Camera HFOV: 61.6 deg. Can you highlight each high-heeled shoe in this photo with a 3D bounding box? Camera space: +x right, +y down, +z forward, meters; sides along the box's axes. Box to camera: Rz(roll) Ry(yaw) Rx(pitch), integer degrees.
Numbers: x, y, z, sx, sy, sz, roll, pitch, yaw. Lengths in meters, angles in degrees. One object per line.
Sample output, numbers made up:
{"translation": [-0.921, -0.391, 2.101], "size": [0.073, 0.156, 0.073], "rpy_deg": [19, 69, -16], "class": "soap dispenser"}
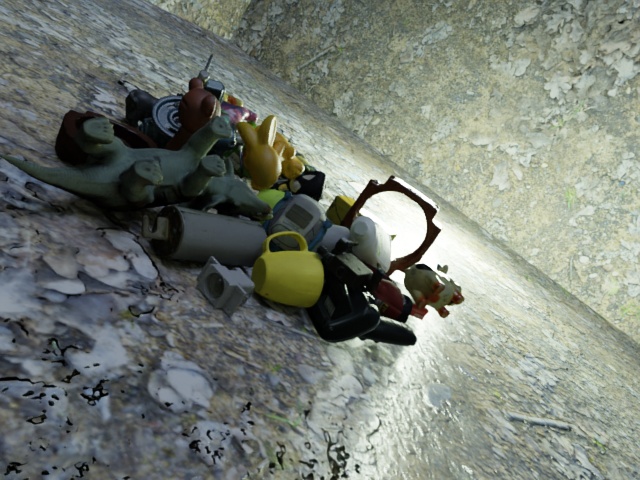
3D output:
{"translation": [-0.048, -0.134, 1.237], "size": [0.086, 0.145, 0.249], "rpy_deg": [27, 21, -23], "class": "high-heeled shoe"}

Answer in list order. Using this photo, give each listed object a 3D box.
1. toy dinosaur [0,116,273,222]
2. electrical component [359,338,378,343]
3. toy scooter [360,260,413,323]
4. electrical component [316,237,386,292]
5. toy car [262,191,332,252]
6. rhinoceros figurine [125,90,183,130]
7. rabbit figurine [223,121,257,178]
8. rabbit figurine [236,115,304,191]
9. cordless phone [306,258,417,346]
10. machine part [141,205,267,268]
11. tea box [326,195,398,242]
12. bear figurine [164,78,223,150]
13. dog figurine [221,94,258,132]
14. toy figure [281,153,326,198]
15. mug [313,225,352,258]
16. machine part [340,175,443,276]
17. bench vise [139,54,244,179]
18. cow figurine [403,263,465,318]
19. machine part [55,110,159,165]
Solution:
{"translation": [-0.256, -0.089, 0.798], "size": [0.405, 0.192, 0.131], "rpy_deg": [-2, 63, -38], "class": "toy dinosaur"}
{"translation": [0.067, 0.140, 0.930], "size": [0.063, 0.021, 0.094], "rpy_deg": [17, 25, -39], "class": "electrical component"}
{"translation": [0.091, 0.088, 1.015], "size": [0.135, 0.075, 0.184], "rpy_deg": [30, 12, -19], "class": "toy scooter"}
{"translation": [0.052, 0.037, 0.841], "size": [0.102, 0.045, 0.078], "rpy_deg": [43, 18, 27], "class": "electrical component"}
{"translation": [-0.047, -0.026, 0.953], "size": [0.109, 0.103, 0.162], "rpy_deg": [37, 58, 4], "class": "toy car"}
{"translation": [-0.329, -0.272, 1.170], "size": [0.190, 0.112, 0.073], "rpy_deg": [11, 26, -34], "class": "rhinoceros figurine"}
{"translation": [-0.149, -0.219, 1.323], "size": [0.159, 0.121, 0.170], "rpy_deg": [38, 20, -10], "class": "rabbit figurine"}
{"translation": [-0.105, -0.172, 1.104], "size": [0.122, 0.162, 0.173], "rpy_deg": [-8, 24, 7], "class": "rabbit figurine"}
{"translation": [0.072, 0.111, 0.888], "size": [0.184, 0.088, 0.147], "rpy_deg": [19, 23, -30], "class": "cordless phone"}
{"translation": [-0.163, -0.002, 0.816], "size": [0.243, 0.079, 0.079], "rpy_deg": [9, 30, -52], "class": "machine part"}
{"translation": [0.105, -0.040, 1.376], "size": [0.170, 0.068, 0.098], "rpy_deg": [38, 16, 17], "class": "tea box"}
{"translation": [-0.221, -0.182, 0.986], "size": [0.132, 0.195, 0.120], "rpy_deg": [16, 23, -46], "class": "bear figurine"}
{"translation": [-0.269, -0.313, 1.388], "size": [0.192, 0.108, 0.219], "rpy_deg": [39, 21, 14], "class": "dog figurine"}
{"translation": [-0.053, -0.178, 1.446], "size": [0.089, 0.082, 0.180], "rpy_deg": [19, 25, -43], "class": "toy figure"}
{"translation": [-0.002, -0.003, 1.088], "size": [0.107, 0.080, 0.110], "rpy_deg": [11, 36, -33], "class": "mug"}
{"translation": [0.165, -0.033, 1.251], "size": [0.201, 0.201, 0.087], "rpy_deg": [35, 14, 5], "class": "machine part"}
{"translation": [-0.239, -0.241, 1.083], "size": [0.223, 0.240, 0.129], "rpy_deg": [12, 54, -21], "class": "bench vise"}
{"translation": [0.245, 0.099, 1.157], "size": [0.194, 0.085, 0.127], "rpy_deg": [23, 27, -47], "class": "cow figurine"}
{"translation": [-0.354, -0.150, 0.904], "size": [0.179, 0.056, 0.179], "rpy_deg": [29, 20, -12], "class": "machine part"}
